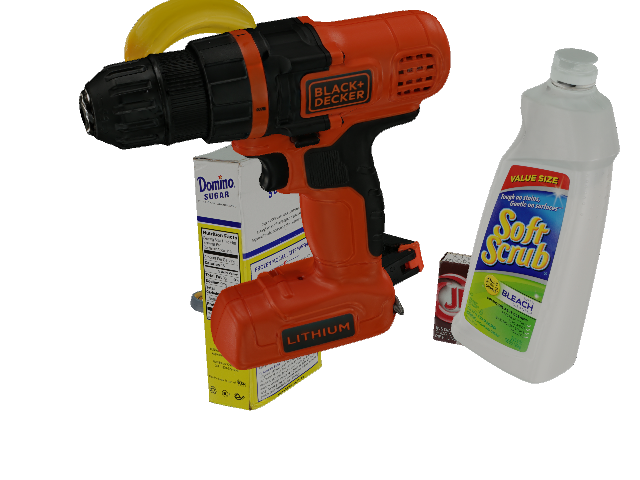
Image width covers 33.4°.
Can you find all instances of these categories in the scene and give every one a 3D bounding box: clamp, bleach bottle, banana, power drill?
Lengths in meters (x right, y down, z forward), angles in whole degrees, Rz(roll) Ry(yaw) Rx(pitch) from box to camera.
[{"bbox_3d":[0.004,0.031,0.963,0.172,0.039,0.120,-4,42,22],"label":"clamp"},{"bbox_3d":[0.161,-0.021,0.789,0.067,0.251,0.103,-22,39,-35],"label":"bleach bottle"},{"bbox_3d":[-0.123,-0.203,1.015,0.070,0.037,0.197,45,39,19],"label":"banana"},{"bbox_3d":[-0.024,-0.022,0.553,0.184,0.188,0.057,-12,39,-16],"label":"power drill"}]

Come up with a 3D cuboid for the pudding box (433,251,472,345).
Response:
[{"bbox_3d":[0.176,0.066,1.105,0.114,0.090,0.039,8,21,16],"label":"pudding box"}]

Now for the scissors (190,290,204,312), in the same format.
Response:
[{"bbox_3d":[-0.045,0.080,1.200,0.201,0.016,0.096,4,24,-7],"label":"scissors"}]

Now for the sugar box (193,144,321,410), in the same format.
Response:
[{"bbox_3d":[-0.041,0.019,0.741,0.048,0.176,0.093,6,18,31],"label":"sugar box"}]
